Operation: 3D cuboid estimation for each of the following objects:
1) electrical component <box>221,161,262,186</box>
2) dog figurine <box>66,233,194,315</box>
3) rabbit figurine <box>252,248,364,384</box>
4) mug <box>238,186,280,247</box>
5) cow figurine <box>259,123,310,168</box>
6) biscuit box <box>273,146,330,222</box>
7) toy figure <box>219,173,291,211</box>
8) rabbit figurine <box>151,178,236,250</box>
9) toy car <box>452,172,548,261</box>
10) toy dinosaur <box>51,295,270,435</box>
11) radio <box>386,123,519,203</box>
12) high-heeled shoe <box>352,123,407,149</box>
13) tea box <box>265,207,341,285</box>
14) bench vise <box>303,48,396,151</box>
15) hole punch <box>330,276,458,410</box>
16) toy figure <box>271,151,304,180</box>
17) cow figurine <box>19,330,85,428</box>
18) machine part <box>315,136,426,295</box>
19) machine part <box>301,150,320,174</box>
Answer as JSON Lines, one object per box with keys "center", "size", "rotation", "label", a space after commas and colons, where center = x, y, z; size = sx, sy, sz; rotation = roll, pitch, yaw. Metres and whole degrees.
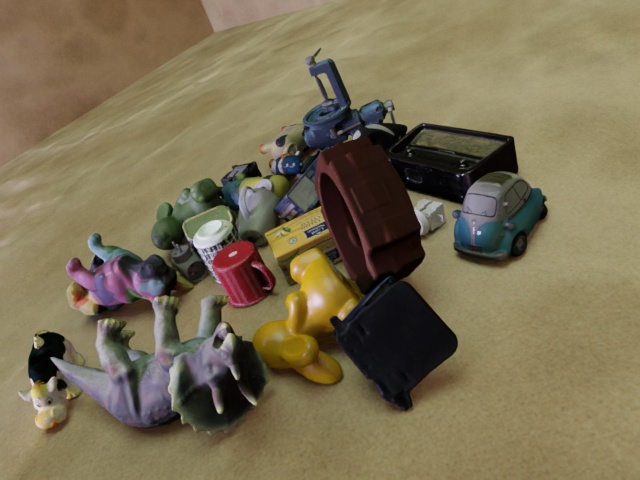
{"center": [-0.197, -0.137, 1.295], "size": [0.075, 0.047, 0.119], "rotation": [-5, 34, 28], "label": "electrical component"}
{"center": [-0.357, 0.090, 1.017], "size": [0.219, 0.191, 0.108], "rotation": [21, 39, 4], "label": "dog figurine"}
{"center": [-0.016, 0.125, 0.750], "size": [0.173, 0.121, 0.162], "rotation": [-35, 40, 7], "label": "rabbit figurine"}
{"center": [-0.128, -0.047, 1.067], "size": [0.081, 0.109, 0.107], "rotation": [-8, 48, 15], "label": "mug"}
{"center": [-0.045, -0.258, 1.342], "size": [0.127, 0.085, 0.195], "rotation": [0, 36, 43], "label": "cow figurine"}
{"center": [-0.016, -0.112, 1.107], "size": [0.063, 0.059, 0.203], "rotation": [-43, 9, 47], "label": "biscuit box"}
{"center": [-0.148, -0.105, 1.184], "size": [0.180, 0.082, 0.089], "rotation": [-1, 40, 36], "label": "toy figure"}
{"center": [-0.297, -0.048, 1.155], "size": [0.170, 0.121, 0.159], "rotation": [-38, 28, -26], "label": "rabbit figurine"}
{"center": [0.270, -0.049, 0.806], "size": [0.162, 0.102, 0.109], "rotation": [-42, 37, -24], "label": "toy car"}
{"center": [-0.227, 0.192, 0.748], "size": [0.405, 0.131, 0.192], "rotation": [-25, 65, 27], "label": "toy dinosaur"}
{"center": [0.235, -0.146, 1.000], "size": [0.131, 0.073, 0.230], "rotation": [-37, 33, -21], "label": "radio"}
{"center": [0.117, -0.165, 1.069], "size": [0.249, 0.086, 0.145], "rotation": [-35, 34, -19], "label": "high-heeled shoe"}
{"center": [-0.002, -0.003, 0.945], "size": [0.170, 0.068, 0.098], "rotation": [-26, 31, -6], "label": "tea box"}
{"center": [0.046, -0.309, 1.213], "size": [0.224, 0.240, 0.129], "rotation": [-14, 33, 23], "label": "bench vise"}
{"center": [0.089, 0.116, 0.659], "size": [0.116, 0.142, 0.092], "rotation": [-41, 4, 3], "label": "hole punch"}
{"center": [-0.073, -0.161, 1.202], "size": [0.058, 0.064, 0.154], "rotation": [-32, 9, -11], "label": "toy figure"}
{"center": [-0.438, 0.218, 0.870], "size": [0.068, 0.098, 0.167], "rotation": [-21, 31, -9], "label": "cow figurine"}
{"center": [0.069, -0.033, 0.788], "size": [0.087, 0.201, 0.201], "rotation": [-21, 75, -11], "label": "machine part"}
{"center": [0.016, -0.180, 1.228], "size": [0.139, 0.039, 0.084], "rotation": [-3, 31, 35], "label": "machine part"}
